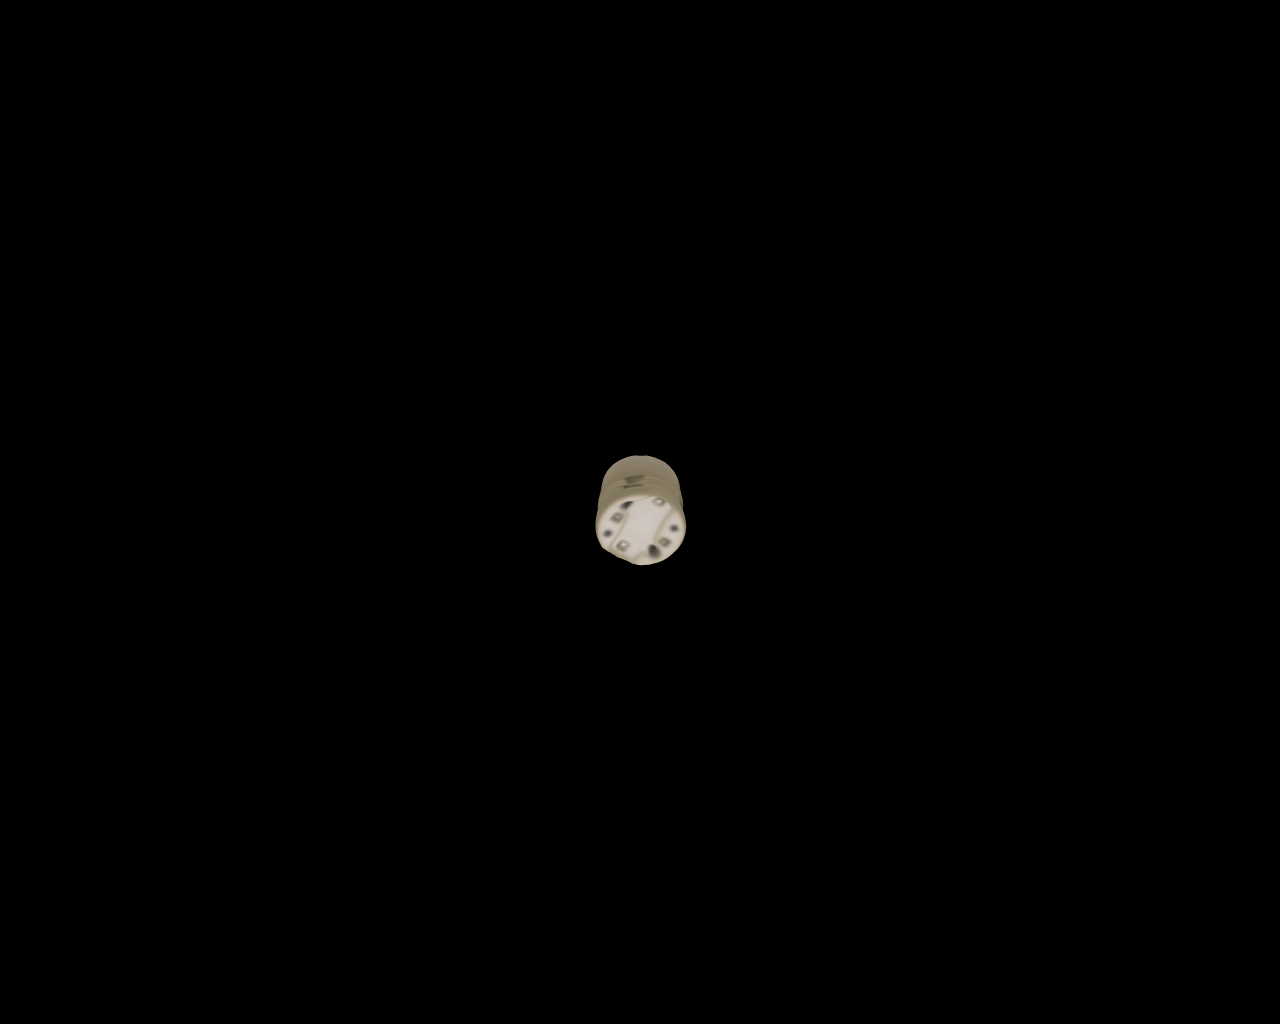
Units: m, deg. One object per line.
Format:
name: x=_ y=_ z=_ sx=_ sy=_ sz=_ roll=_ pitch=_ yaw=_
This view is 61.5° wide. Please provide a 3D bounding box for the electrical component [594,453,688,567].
electrical component: x=0.001 y=-0.003 z=0.650 sx=0.055 sy=0.055 sz=0.047 roll=0 pitch=37 yaw=0
